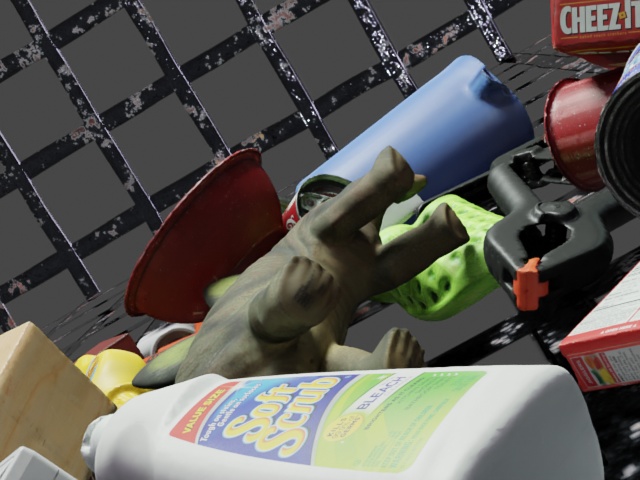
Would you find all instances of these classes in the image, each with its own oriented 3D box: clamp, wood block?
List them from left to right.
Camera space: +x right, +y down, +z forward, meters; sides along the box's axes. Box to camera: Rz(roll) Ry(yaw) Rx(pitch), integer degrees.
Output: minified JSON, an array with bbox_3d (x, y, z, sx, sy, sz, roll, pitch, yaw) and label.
[{"bbox_3d":[-0.205,0.159,0.615,0.091,0.090,0.206,-26,28,26],"label":"wood block"},{"bbox_3d":[0.199,-0.066,0.965,0.165,0.036,0.209,-13,11,36],"label":"clamp"},{"bbox_3d":[0.161,-0.008,0.683,0.120,0.039,0.171,-5,28,18],"label":"clamp"}]

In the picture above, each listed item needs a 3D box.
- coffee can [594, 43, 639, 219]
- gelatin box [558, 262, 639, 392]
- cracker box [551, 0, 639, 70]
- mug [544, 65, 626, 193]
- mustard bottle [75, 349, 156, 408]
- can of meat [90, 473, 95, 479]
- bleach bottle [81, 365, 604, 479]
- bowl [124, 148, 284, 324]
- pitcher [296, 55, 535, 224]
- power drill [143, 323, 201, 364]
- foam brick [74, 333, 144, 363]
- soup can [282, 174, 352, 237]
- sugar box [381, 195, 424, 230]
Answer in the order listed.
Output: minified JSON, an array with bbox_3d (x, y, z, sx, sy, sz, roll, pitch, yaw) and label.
[{"bbox_3d":[0.232,-0.077,0.663,0.103,0.103,0.140,-26,9,29],"label":"coffee can"},{"bbox_3d":[0.164,0.032,0.490,0.089,0.030,0.073,-35,8,-35],"label":"gelatin box"},{"bbox_3d":[0.288,-0.174,0.829,0.164,0.072,0.213,-1,3,29],"label":"cracker box"},{"bbox_3d":[0.240,-0.090,0.818,0.117,0.093,0.082,-2,-9,-41],"label":"mug"},{"bbox_3d":[-0.169,0.136,0.847,0.192,0.058,0.096,157,125,-66],"label":"mustard bottle"},{"bbox_3d":[-0.210,0.188,0.778,0.102,0.057,0.083,-32,14,43],"label":"can of meat"},{"bbox_3d":[-0.019,0.095,0.440,0.251,0.068,0.102,-6,22,42],"label":"bleach bottle"},{"bbox_3d":[-0.077,0.010,0.820,0.162,0.055,0.162,-50,-10,-13],"label":"bowl"},{"bbox_3d":[0.098,-0.074,1.141,0.242,0.149,0.145,-36,25,-13],"label":"pitcher"},{"bbox_3d":[-0.120,0.062,0.988,0.185,0.057,0.187,-24,38,31],"label":"power drill"},{"bbox_3d":[-0.193,0.136,1.012,0.053,0.078,0.051,-24,9,48],"label":"foam brick"},{"bbox_3d":[-0.006,0.001,0.876,0.068,0.068,0.102,-36,-11,-37],"label":"soup can"},{"bbox_3d":[0.014,0.013,0.990,0.093,0.048,0.176,-37,-7,-42],"label":"sugar box"}]
